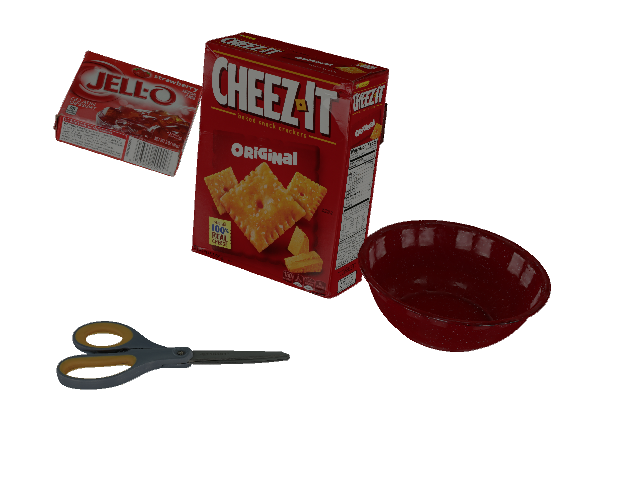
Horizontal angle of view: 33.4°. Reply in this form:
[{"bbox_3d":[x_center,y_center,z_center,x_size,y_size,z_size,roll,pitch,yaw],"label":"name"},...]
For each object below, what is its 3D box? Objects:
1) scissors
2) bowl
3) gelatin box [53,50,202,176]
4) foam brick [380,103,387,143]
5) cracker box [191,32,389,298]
[{"bbox_3d":[-0.137,0.095,0.963,0.201,0.016,0.096,-8,33,-17],"label":"scissors"},{"bbox_3d":[0.108,0.045,0.896,0.162,0.055,0.162,5,30,-3],"label":"bowl"},{"bbox_3d":[-0.135,-0.091,0.756,0.089,0.073,0.030,17,-44,-7],"label":"gelatin box"},{"bbox_3d":[0.034,-0.143,1.286,0.078,0.053,0.051,17,31,21],"label":"foam brick"},{"bbox_3d":[-0.034,-0.070,0.999,0.164,0.214,0.072,19,27,27],"label":"cracker box"}]
